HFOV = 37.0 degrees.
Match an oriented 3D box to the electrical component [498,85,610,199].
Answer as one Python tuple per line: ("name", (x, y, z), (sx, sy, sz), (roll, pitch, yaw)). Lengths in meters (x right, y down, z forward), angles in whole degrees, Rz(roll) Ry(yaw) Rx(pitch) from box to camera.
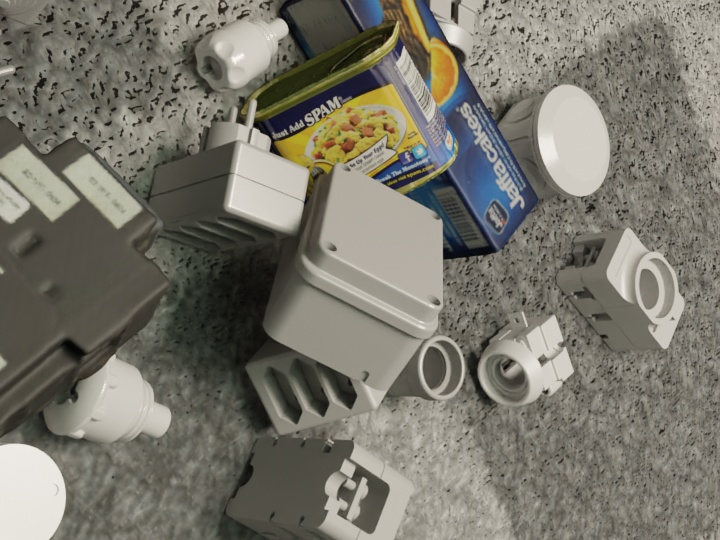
("electrical component", (0.140, -0.090, 0.780), (0.080, 0.051, 0.080), (6, 81, -40))

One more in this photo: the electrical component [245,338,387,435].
("electrical component", (-0.017, 0.051, 0.626), (0.047, 0.066, 0.076), (66, 24, -13))

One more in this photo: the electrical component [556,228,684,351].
("electrical component", (0.202, 0.016, 0.817), (0.089, 0.056, 0.050), (47, 58, -26))

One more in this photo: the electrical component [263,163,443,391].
("electrical component", (0.000, 0.000, 0.575), (0.078, 0.057, 0.113), (27, 28, -11))

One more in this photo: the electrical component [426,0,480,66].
("electrical component", (0.052, -0.166, 0.720), (0.066, 0.048, 0.055), (19, 65, -37))

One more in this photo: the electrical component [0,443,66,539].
("electrical component", (-0.169, 0.145, 0.474), (0.052, 0.074, 0.138), (28, 67, -35))

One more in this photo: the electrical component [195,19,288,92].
("electrical component", (-0.065, -0.129, 0.623), (0.061, 0.035, 0.035), (-41, 111, -38))

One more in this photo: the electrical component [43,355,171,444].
("electrical component", (-0.124, 0.067, 0.543), (0.062, 0.048, 0.048), (33, 64, -41))

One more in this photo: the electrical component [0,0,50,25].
("electrical component", (-0.181, -0.174, 0.505), (0.100, 0.048, 0.099), (19, 52, -37))

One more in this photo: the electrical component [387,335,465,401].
("electrical component", (0.036, 0.062, 0.676), (0.040, 0.046, 0.040), (6, 81, -40))

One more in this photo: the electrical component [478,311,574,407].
("electrical component", (0.113, 0.064, 0.743), (0.055, 0.048, 0.066), (-31, 105, -46))

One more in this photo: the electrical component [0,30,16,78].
("electrical component", (-0.199, -0.094, 0.499), (0.079, 0.043, 0.077), (-26, 101, -40))

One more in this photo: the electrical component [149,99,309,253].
("electrical component", (-0.069, -0.055, 0.577), (0.047, 0.083, 0.075), (20, 72, -37))

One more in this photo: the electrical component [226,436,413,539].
("electrical component", (-0.020, 0.127, 0.592), (0.056, 0.089, 0.050), (39, 61, -30))
